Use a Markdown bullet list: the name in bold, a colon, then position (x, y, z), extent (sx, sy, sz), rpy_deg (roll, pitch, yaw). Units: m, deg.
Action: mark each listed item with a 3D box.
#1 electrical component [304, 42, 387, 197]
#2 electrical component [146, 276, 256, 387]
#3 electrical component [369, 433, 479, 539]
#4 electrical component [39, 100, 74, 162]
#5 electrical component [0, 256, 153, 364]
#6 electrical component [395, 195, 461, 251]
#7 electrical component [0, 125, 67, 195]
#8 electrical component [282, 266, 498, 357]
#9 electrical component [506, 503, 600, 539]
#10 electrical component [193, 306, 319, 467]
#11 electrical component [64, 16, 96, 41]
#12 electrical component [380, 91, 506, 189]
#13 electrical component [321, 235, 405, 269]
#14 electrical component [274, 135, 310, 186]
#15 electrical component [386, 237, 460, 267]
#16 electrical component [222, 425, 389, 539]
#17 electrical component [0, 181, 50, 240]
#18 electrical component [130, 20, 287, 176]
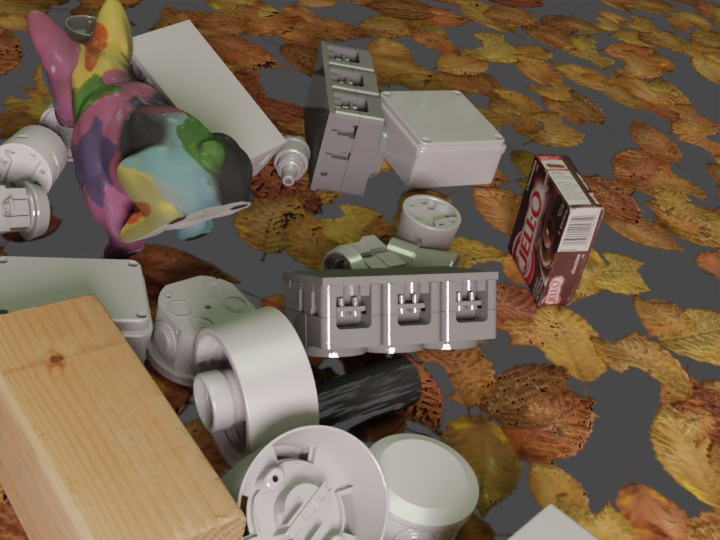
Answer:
- **electrical component**: position (-0.015, -0.153, 1.086), extent (0.062, 0.089, 0.150), rpy_deg (8, 37, -12)
- **electrical component**: position (-0.119, 0.046, 0.810), extent (0.080, 0.051, 0.080), rpy_deg (12, 36, -9)
- **electrical component**: position (0.036, 0.154, 0.729), extent (0.080, 0.051, 0.080), rpy_deg (11, 36, -8)
- **electrical component**: position (-0.258, -0.134, 0.991), extent (0.078, 0.058, 0.057), rpy_deg (25, 33, 11)
- **electrical component**: position (-0.213, 0.034, 0.784), extent (0.113, 0.057, 0.078), rpy_deg (2, 38, -21)
- **electrical component**: position (0.060, -0.035, 0.995), extent (0.055, 0.047, 0.055), rpy_deg (11, 36, -8)
- **electrical component**: position (-0.285, -0.093, 0.930), extent (0.055, 0.055, 0.047), rpy_deg (16, 32, -1)
- **electrical component**: position (0.023, 0.032, 0.856), extent (0.150, 0.061, 0.089), rpy_deg (-2, 4, -24)
- **electrical component**: position (0.089, 0.209, 0.628), extent (0.056, 0.108, 0.109), rpy_deg (35, 39, 28)
- **electrical component**: position (-0.079, 0.084, 0.734), extent (0.060, 0.108, 0.108), rpy_deg (-13, 45, -26)
- **electrical component**: position (-0.256, -0.204, 1.069), extent (0.079, 0.077, 0.043), rpy_deg (11, 36, -9)
- **electrical component**: position (0.079, -0.139, 1.133), extent (0.109, 0.056, 0.108), rpy_deg (-6, 41, -28)
- **electrical component**: position (0.000, 0.000, 0.927), extent (0.055, 0.048, 0.066), rpy_deg (-11, 44, -44)
- **electrical component**: position (-0.067, -0.103, 1.047), extent (0.035, 0.035, 0.061), rpy_deg (12, 39, -7)
- **electrical component**: position (0.051, -0.004, 0.956), extent (0.065, 0.044, 0.044), rpy_deg (19, 35, 11)
- **electrical component**: position (-0.038, 0.151, 0.667), extent (0.099, 0.064, 0.099), rpy_deg (15, 63, -32)
- **electrical component**: position (-0.285, -0.047, 0.868), extent (0.055, 0.048, 0.066), rpy_deg (-6, -2, -40)
- **electrical component**: position (-0.155, -0.145, 0.995), extent (0.150, 0.062, 0.089), rpy_deg (51, 42, 4)
